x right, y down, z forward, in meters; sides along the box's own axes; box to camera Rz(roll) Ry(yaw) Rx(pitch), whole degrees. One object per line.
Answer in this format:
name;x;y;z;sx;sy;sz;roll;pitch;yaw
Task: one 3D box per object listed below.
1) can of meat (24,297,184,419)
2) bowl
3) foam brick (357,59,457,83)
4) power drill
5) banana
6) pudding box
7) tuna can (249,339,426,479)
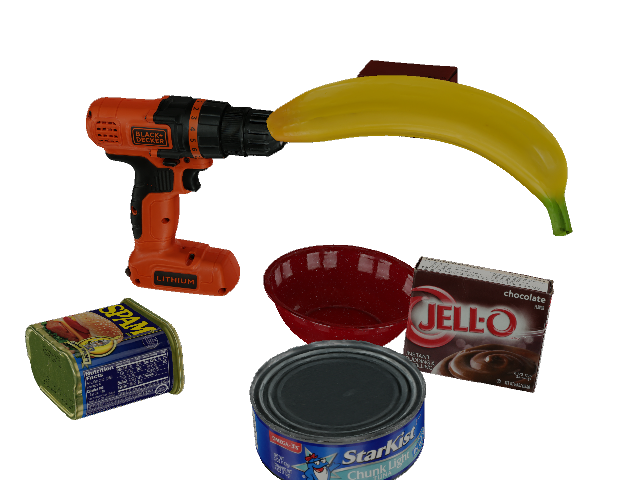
can of meat;-0.163;0.087;0.797;0.083;0.057;0.102;-13;21;-32
bowl;0.023;0.065;1.048;0.162;0.055;0.162;3;28;-2
foam brick;0.073;-0.119;0.903;0.078;0.051;0.053;8;26;16
power drill;-0.116;-0.042;0.978;0.184;0.188;0.057;6;30;13
banana;0.069;-0.066;0.651;0.198;0.069;0.037;19;-17;6
pudding box;0.128;0.068;0.873;0.113;0.090;0.039;9;23;10
tuna can;0.009;0.085;0.524;0.086;0.034;0.086;-2;26;1
